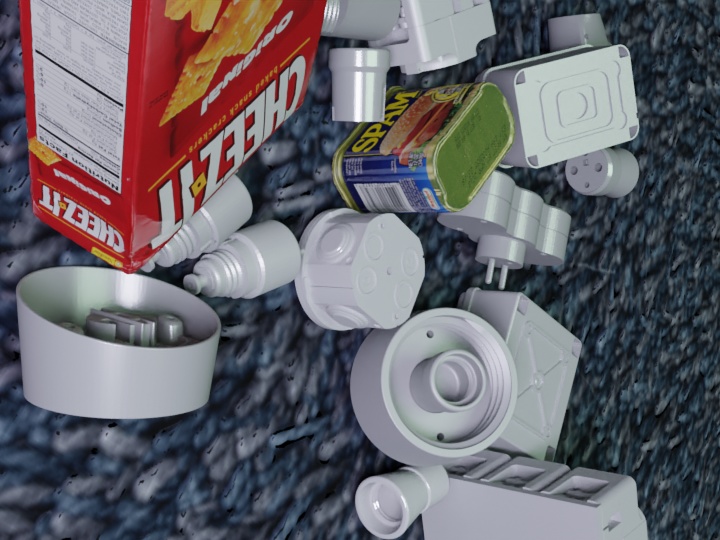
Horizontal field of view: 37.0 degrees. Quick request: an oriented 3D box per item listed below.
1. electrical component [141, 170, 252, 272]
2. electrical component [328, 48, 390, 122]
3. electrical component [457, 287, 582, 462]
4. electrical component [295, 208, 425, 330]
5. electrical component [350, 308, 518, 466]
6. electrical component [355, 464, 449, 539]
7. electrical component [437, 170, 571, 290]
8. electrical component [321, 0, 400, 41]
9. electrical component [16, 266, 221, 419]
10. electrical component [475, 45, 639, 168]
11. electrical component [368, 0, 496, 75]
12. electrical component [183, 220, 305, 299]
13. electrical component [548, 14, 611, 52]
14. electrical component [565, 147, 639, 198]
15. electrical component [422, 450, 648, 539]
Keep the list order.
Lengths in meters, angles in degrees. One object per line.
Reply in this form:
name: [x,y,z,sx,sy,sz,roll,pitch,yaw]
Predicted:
electrical component: [-0.094,-0.026,0.596,0.078,0.040,0.040,-46,124,-37]
electrical component: [-0.001,-0.120,0.701,0.040,0.040,0.046,-9,104,-48]
electrical component: [0.114,0.083,0.828,0.109,0.056,0.108,35,66,-44]
electrical component: [0.000,0.000,0.697,0.080,0.051,0.080,-3,94,-49]
electrical component: [0.054,0.076,0.720,0.108,0.060,0.108,4,78,-19]
electrical component: [0.033,0.155,0.751,0.065,0.044,0.044,-16,104,-52]
electrical component: [0.109,-0.023,0.820,0.138,0.052,0.073,23,75,-48]
electrical component: [-0.017,-0.168,0.676,0.081,0.043,0.043,-8,98,-49]
electrical component: [-0.119,0.036,0.531,0.099,0.099,0.064,-3,100,-49]
electrical component: [0.152,-0.128,0.835,0.113,0.057,0.078,-18,106,-24]
electrical component: [0.049,-0.171,0.746,0.089,0.050,0.055,-31,114,-44]
electrical component: [-0.069,-0.002,0.625,0.078,0.040,0.040,-24,109,-46]
electrical component: [0.194,-0.178,0.918,0.079,0.043,0.077,-17,104,-47]
electrical component: [0.212,-0.087,0.942,0.055,0.045,0.045,-1,92,-49]
electrical component: [0.122,0.186,0.771,0.062,0.150,0.089,-18,105,-46]
